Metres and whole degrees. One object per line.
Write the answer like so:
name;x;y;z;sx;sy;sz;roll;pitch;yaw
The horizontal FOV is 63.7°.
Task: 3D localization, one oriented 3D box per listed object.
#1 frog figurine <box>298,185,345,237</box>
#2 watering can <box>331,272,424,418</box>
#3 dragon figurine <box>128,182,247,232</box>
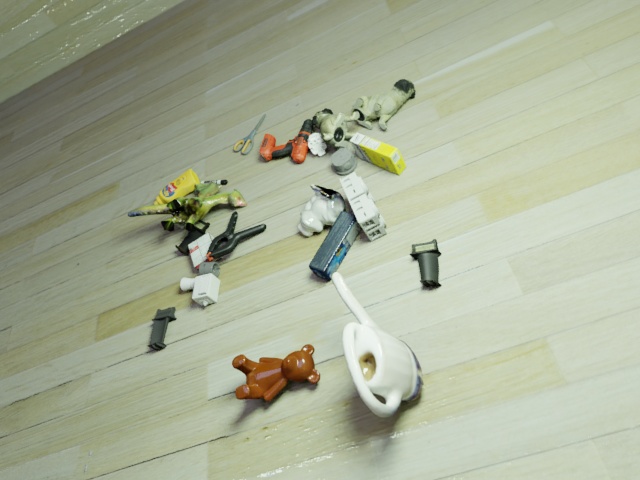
frog figurine;0.005;-0.080;1.587;0.139;0.157;0.123;29;21;35
watering can;0.127;0.242;1.196;0.103;0.356;0.222;-37;-45;27
dragon figurine;-0.459;-0.139;1.844;0.410;0.120;0.248;5;30;20
